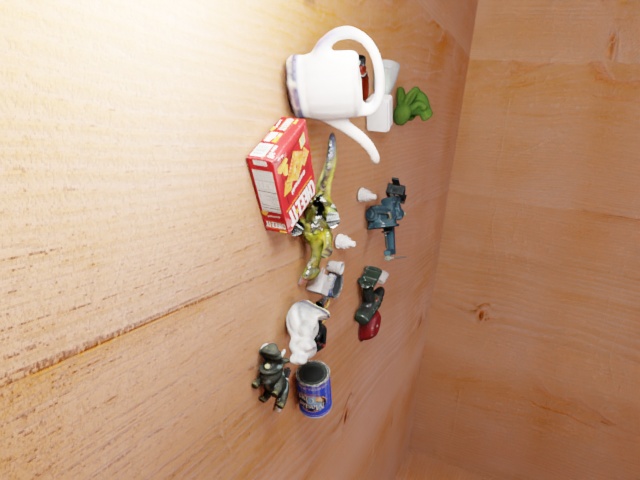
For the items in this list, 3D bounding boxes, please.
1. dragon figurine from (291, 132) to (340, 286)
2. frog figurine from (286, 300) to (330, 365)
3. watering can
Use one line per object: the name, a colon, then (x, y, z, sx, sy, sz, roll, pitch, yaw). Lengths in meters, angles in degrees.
dragon figurine: (0.004, -0.071, 1.415, 0.242, 0.122, 0.412, 52, 52, -84)
frog figurine: (-0.051, 0.246, 1.368, 0.122, 0.136, 0.162, 40, 69, -14)
watering can: (0.038, -0.315, 1.187, 0.106, 0.224, 0.339, -80, 166, -49)
